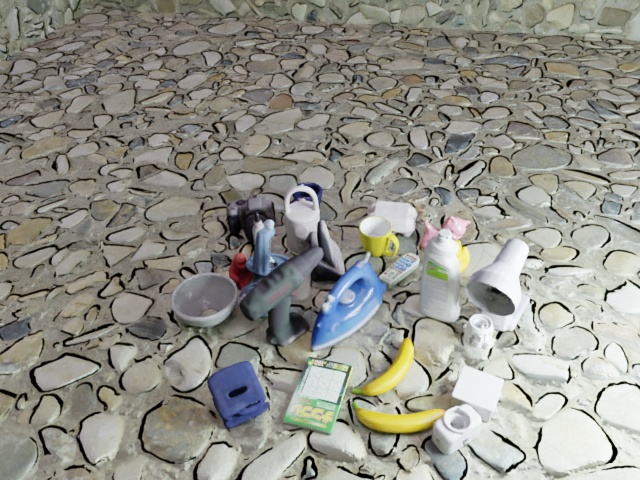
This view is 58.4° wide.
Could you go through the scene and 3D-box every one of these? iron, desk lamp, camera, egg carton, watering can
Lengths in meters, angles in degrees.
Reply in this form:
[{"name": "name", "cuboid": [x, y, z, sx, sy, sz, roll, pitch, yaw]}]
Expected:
[{"name": "iron", "cuboid": [0.056, 0.143, 1.382, 0.118, 0.141, 0.259, 23, 46, 28]}, {"name": "desk lamp", "cuboid": [0.423, 0.113, 1.340, 0.117, 0.214, 0.204, 22, 46, 27]}, {"name": "camera", "cuboid": [-0.203, -0.061, 1.673, 0.143, 0.101, 0.136, -5, 40, -2]}, {"name": "egg carton", "cuboid": [0.207, -0.061, 1.674, 0.150, 0.069, 0.107, 5, 40, 10]}, {"name": "watering can", "cuboid": [-0.047, -0.063, 1.593, 0.101, 0.194, 0.172, -17, 42, -16]}]

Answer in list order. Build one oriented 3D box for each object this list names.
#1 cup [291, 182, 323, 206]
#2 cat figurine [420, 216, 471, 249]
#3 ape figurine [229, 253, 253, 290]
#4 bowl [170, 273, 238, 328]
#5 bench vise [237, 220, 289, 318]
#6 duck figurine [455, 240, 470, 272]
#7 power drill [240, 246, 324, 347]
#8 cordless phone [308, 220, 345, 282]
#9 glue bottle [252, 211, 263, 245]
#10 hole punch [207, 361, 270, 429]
[{"name": "cup", "cuboid": [-0.044, -0.106, 1.723, 0.091, 0.095, 0.118, 24, 47, 29]}, {"name": "cat figurine", "cuboid": [0.347, -0.028, 1.588, 0.127, 0.118, 0.067, 10, 42, 16]}, {"name": "ape figurine", "cuboid": [-0.210, 0.075, 1.517, 0.078, 0.092, 0.076, -24, 44, -23]}, {"name": "bowl", "cuboid": [-0.283, 0.163, 1.429, 0.167, 0.075, 0.167, -2, 40, 2]}, {"name": "bench vise", "cuboid": [-0.132, 0.073, 1.414, 0.121, 0.220, 0.207, 3, 40, 7]}, {"name": "duck figurine", "cuboid": [0.358, 0.038, 1.534, 0.105, 0.086, 0.077, -26, 45, -26]}, {"name": "power drill", "cuboid": [-0.079, 0.140, 1.340, 0.230, 0.209, 0.075, -32, 48, -30]}, {"name": "cordless phone", "cuboid": [0.014, 0.005, 1.515, 0.094, 0.185, 0.147, -8, 40, -6]}, {"name": "glue bottle", "cuboid": [-0.162, -0.008, 1.549, 0.037, 0.173, 0.078, -10, 40, -8]}, {"name": "hole punch", "cuboid": [-0.173, 0.326, 1.214, 0.109, 0.091, 0.100, -21, 43, -20]}]
